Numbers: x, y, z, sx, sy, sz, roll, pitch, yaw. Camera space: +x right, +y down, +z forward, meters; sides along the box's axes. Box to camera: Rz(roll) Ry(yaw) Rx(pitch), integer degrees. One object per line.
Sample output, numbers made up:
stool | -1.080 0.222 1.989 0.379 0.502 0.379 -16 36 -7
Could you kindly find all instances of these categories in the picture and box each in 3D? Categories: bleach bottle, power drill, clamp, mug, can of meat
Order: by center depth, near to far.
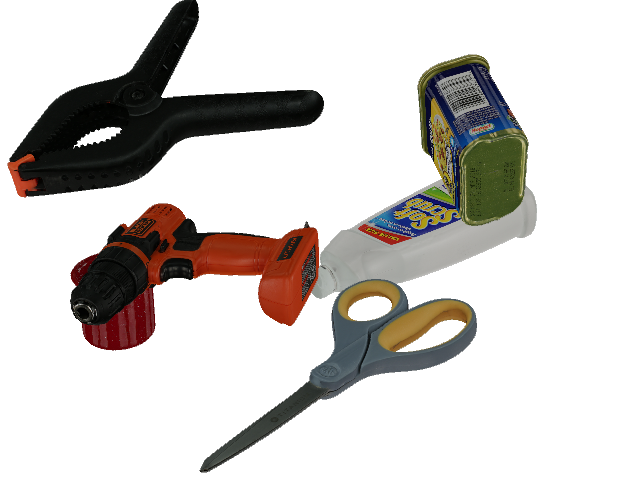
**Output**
clamp | -0.113 -0.086 0.737 0.165 0.036 0.209 34 58 30
can of meat | 0.116 -0.073 0.805 0.057 0.084 0.102 -17 -37 -4
power drill | -0.105 0.027 0.933 0.188 0.057 0.184 8 30 14
bleach bottle | 0.101 0.000 1.128 0.250 0.068 0.103 -26 44 -22
mug | -0.236 0.065 1.197 0.117 0.081 0.093 24 36 36

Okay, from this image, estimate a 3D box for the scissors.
scissors | 0.000 0.068 0.617 0.201 0.016 0.096 -19 34 -27
